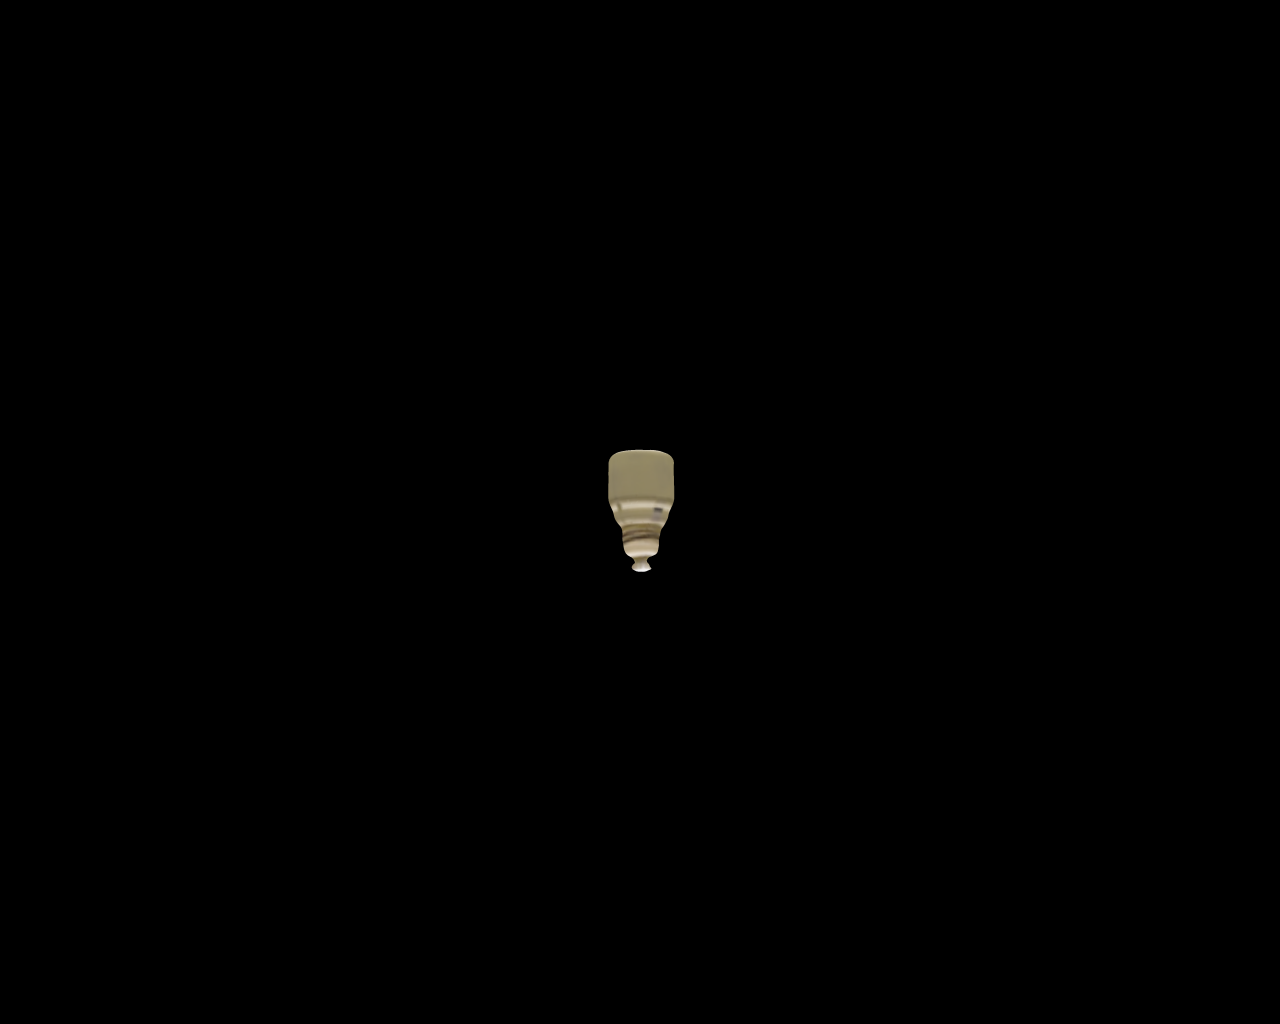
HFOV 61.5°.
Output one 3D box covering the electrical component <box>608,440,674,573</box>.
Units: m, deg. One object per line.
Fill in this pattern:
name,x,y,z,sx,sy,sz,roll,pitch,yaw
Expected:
electrical component,0.001,-0.003,0.650,0.040,0.078,0.040,0,-9,0
